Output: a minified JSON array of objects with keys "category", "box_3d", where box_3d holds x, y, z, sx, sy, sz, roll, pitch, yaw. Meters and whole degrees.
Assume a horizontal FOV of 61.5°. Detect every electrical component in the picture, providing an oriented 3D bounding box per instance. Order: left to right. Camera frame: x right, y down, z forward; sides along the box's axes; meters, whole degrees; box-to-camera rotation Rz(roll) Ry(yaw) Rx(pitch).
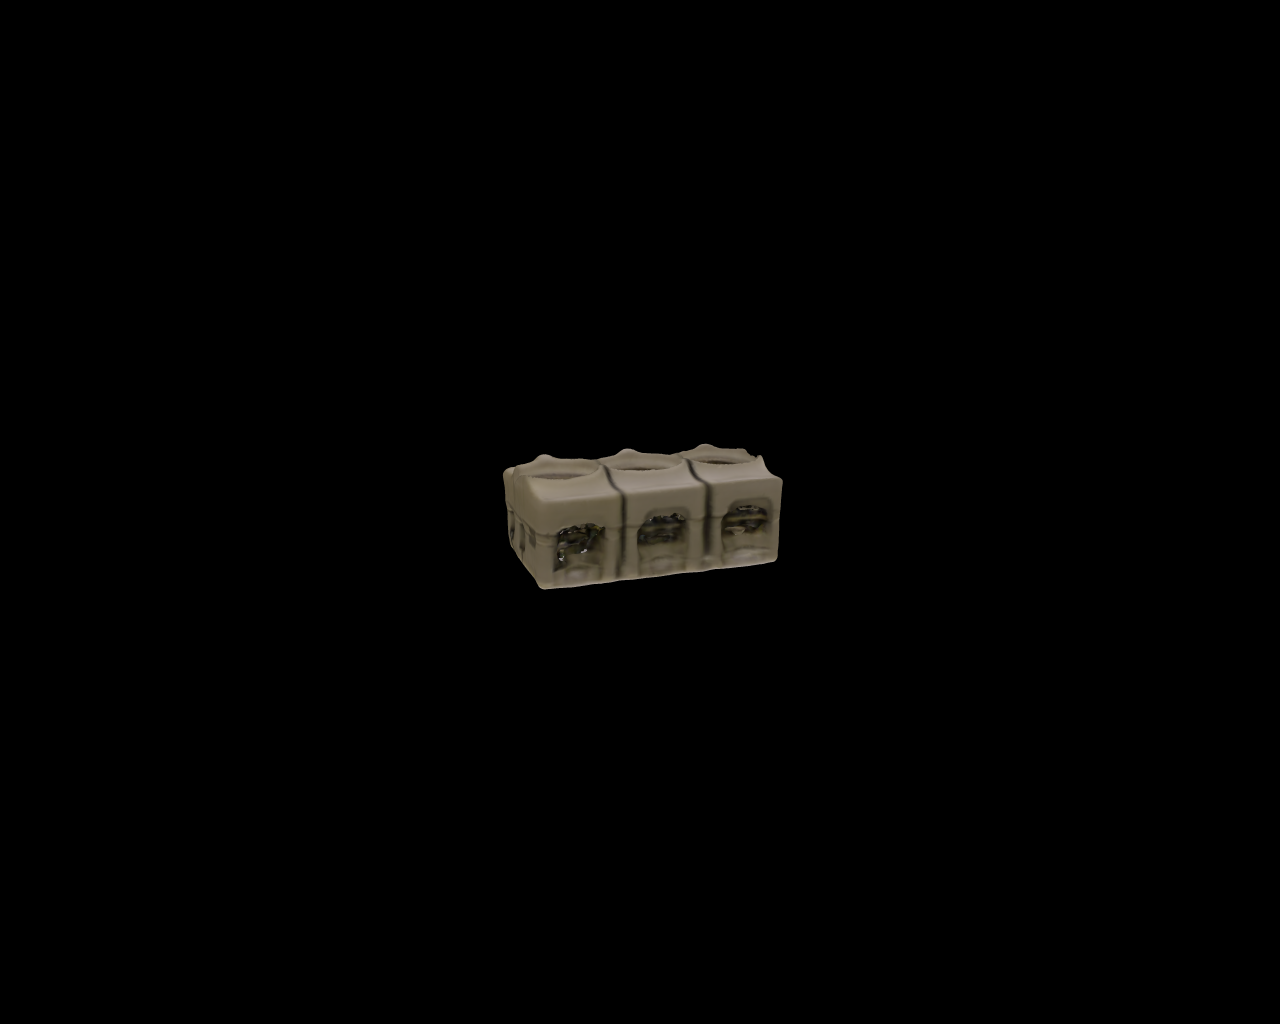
[{"category":"electrical component","box_3d":[0.001,-0.003,0.650,0.150,0.061,0.089,-5,16,-18]}]
